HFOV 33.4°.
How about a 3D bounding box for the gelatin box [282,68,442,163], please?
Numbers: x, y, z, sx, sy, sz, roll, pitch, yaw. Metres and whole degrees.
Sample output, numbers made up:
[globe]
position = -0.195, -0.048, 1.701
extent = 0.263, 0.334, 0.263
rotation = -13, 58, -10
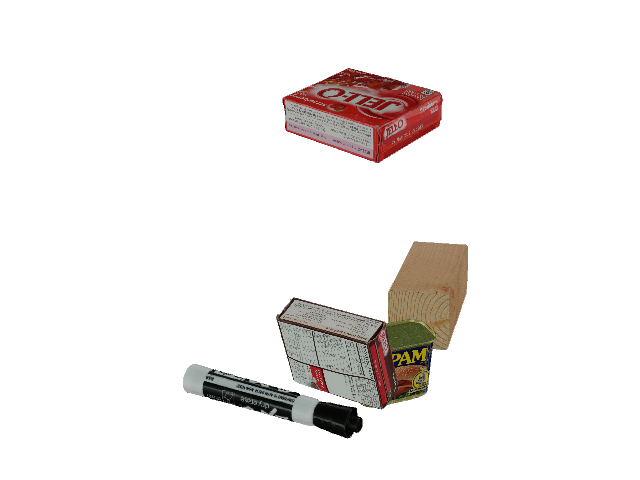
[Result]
[gelatin box]
position = 0.030, -0.091, 0.757
extent = 0.089, 0.030, 0.073
rotation = 22, 38, 37

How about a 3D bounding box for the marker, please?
[marker]
position = -0.030, 0.099, 0.660
extent = 0.121, 0.020, 0.020
rotation = 11, 5, 25

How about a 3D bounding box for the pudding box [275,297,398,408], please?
[pudding box]
position = 0.017, 0.111, 1.059
extent = 0.114, 0.090, 0.039
rotation = 12, 41, 31

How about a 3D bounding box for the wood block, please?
[wood block]
position = 0.167, 0.080, 1.629
extent = 0.091, 0.090, 0.206
rotation = 4, 21, 14

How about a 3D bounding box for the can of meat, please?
[can of meat]
position = 0.088, 0.152, 1.318
extent = 0.102, 0.084, 0.057
rotation = -8, 28, -23
